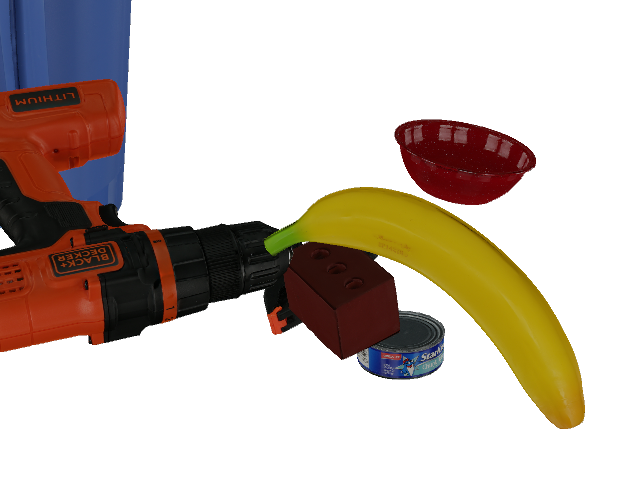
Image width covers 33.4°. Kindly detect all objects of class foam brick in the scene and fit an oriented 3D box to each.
[{"bbox_3d":[0.014,0.039,0.780,0.052,0.051,0.078,-25,40,-23],"label":"foam brick"}]

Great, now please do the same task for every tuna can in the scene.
[{"bbox_3d":[0.077,0.101,1.034,0.086,0.034,0.086,-1,22,0],"label":"tuna can"}]

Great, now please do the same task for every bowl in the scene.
[{"bbox_3d":[0.158,-0.084,1.207,0.162,0.055,0.162,8,26,-4],"label":"bowl"}]

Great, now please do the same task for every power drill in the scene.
[{"bbox_3d":[-0.128,-0.022,0.628,0.184,0.057,0.188,-11,43,-21],"label":"power drill"}]

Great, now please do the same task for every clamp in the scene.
[{"bbox_3d":[-0.004,0.045,1.232,0.120,0.039,0.171,-7,35,26],"label":"clamp"}]

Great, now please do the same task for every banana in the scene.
[{"bbox_3d":[0.069,0.024,0.581,0.198,0.070,0.037,31,15,9],"label":"banana"}]

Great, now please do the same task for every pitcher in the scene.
[{"bbox_3d":[-0.200,-0.125,0.763,0.148,0.243,0.145,-21,36,-40],"label":"pitcher"}]
